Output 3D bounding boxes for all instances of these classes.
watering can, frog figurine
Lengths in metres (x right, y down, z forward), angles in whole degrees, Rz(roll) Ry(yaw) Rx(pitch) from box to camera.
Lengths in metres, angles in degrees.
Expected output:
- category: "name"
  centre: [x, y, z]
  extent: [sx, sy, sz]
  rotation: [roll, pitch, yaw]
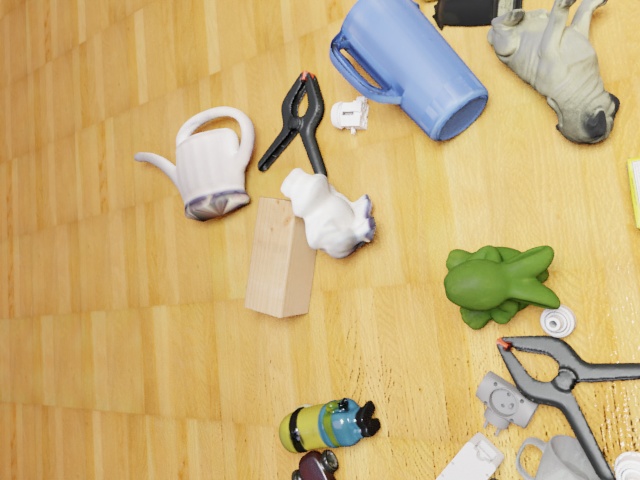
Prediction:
- category: "watering can"
  centre: [-0.264, -0.145, 1.088]
  extent: [0.345, 0.104, 0.226]
  rotation: [-16, 79, 32]
- category: "frog figurine"
  centre: [0.003, -0.044, 0.867]
  extent: [0.120, 0.159, 0.141]
  rotation: [124, 161, -52]
